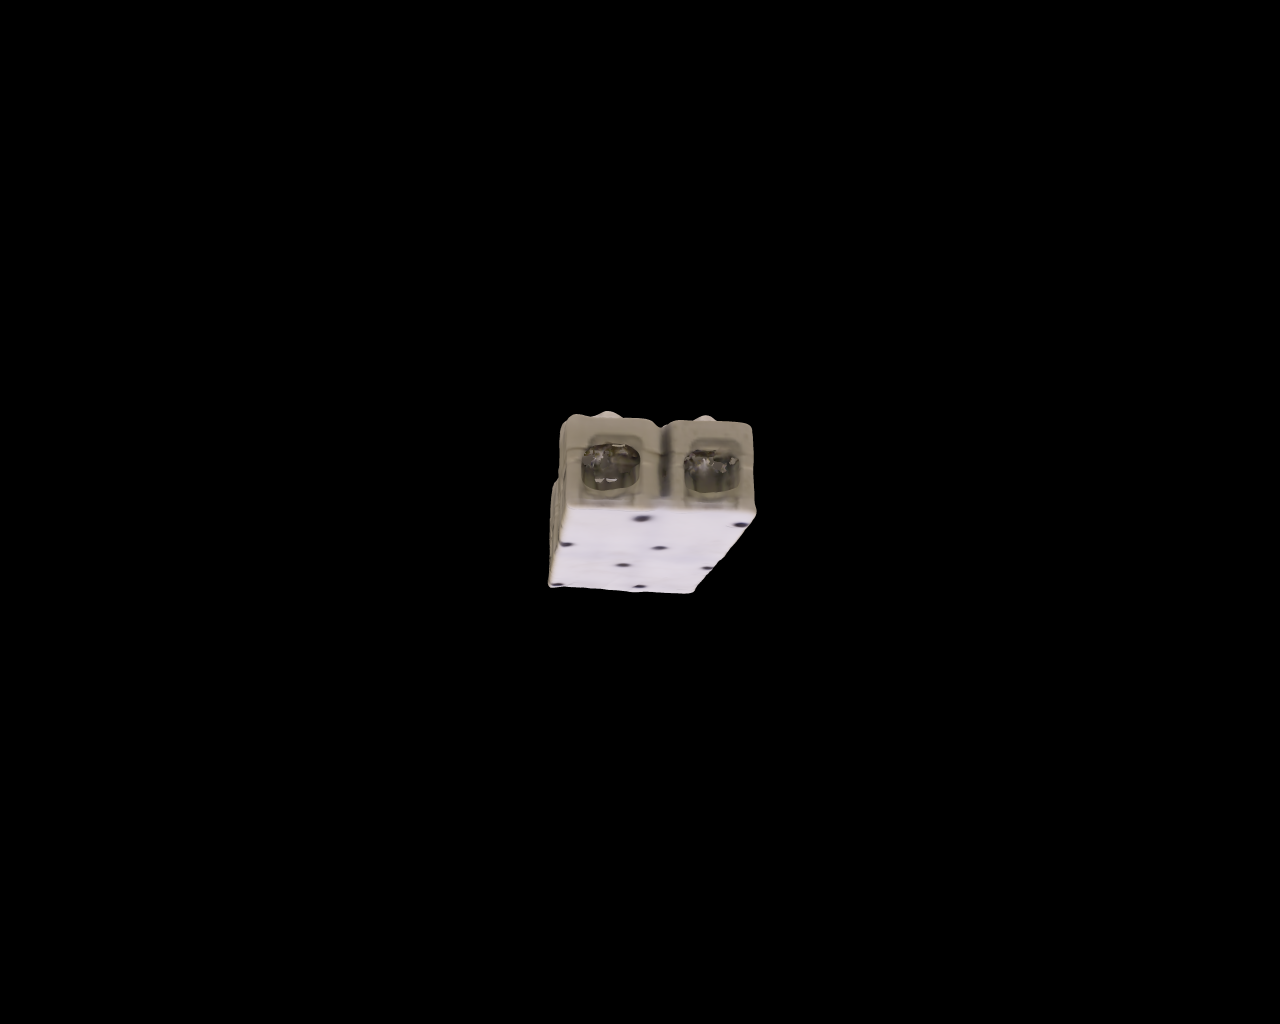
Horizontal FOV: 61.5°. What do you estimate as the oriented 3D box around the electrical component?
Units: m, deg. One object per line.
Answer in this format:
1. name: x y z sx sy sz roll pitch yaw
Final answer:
1. electrical component: 0.001 -0.003 0.650 0.105 0.060 0.186 2 -18 -7
